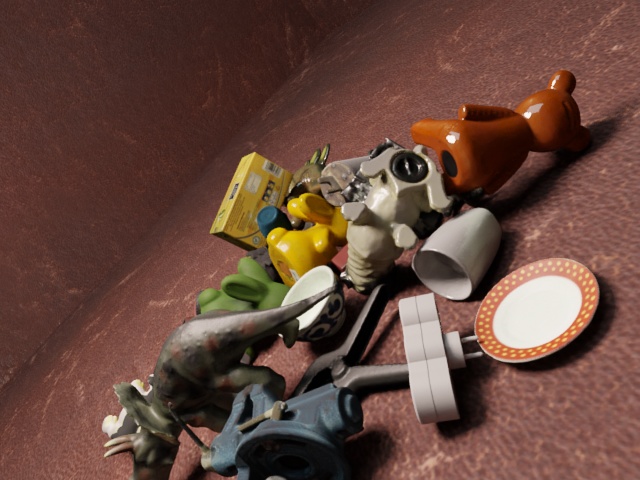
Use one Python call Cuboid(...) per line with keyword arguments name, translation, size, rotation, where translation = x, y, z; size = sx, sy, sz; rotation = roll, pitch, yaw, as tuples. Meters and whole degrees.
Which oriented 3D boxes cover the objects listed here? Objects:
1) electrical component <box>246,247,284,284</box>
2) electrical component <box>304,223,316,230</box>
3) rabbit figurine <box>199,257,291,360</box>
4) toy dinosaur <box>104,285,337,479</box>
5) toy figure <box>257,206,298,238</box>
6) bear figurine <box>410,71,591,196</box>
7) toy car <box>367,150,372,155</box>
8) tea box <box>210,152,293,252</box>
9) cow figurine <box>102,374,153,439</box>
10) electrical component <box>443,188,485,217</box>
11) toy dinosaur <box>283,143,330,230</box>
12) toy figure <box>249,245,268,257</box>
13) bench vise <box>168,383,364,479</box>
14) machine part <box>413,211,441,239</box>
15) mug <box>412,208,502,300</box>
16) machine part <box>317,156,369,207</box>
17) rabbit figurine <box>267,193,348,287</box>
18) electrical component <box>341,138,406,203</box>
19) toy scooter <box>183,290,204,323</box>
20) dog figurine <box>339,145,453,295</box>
Cuboid(name="electrical component", translation=(-0.095, 0.079, 0.988), size=(0.048, 0.119, 0.075), rotation=(-22, 26, -39))
Cuboid(name="electrical component", translation=(0.005, -0.016, 1.023), size=(0.094, 0.063, 0.021), rotation=(-171, 95, -72))
Cuboid(name="rabbit figurine", translation=(-0.106, 0.108, 0.906), size=(0.170, 0.159, 0.121), rotation=(-17, 21, 21))
Cuboid(name="toy dinosaur", translation=(-0.153, 0.173, 0.714), size=(0.404, 0.192, 0.131), rotation=(-60, 24, 23))
Cuboid(name="toy figure", translation=(-0.064, -0.005, 1.001), size=(0.064, 0.154, 0.058), rotation=(-45, 50, -8))
Cuboid(name="bear figurine", translation=(0.241, -0.139, 0.713), size=(0.196, 0.120, 0.132), rotation=(-27, 13, -12))
Cuboid(name="toy car", translation=(0.078, -0.100, 1.064), size=(0.089, 0.053, 0.202), rotation=(-51, 9, 45))
Cuboid(name="tea box", translation=(-0.130, -0.070, 1.038), size=(0.068, 0.098, 0.169), rotation=(-5, 60, 60))
Cuboid(name="cow figurine", translation=(-0.317, 0.302, 0.991), size=(0.098, 0.068, 0.167), rotation=(6, 56, 55))
Cuboid(name="electrical component", translation=(0.220, -0.084, 0.804), size=(0.078, 0.045, 0.102), rotation=(-62, 2, 42))
Cuboid(name="toy dinosaur", translation=(-0.035, -0.108, 1.203), size=(0.198, 0.105, 0.472), rotation=(-50, 18, -19))
Cuboid(name="toy figure", translation=(-0.106, 0.029, 1.111), size=(0.089, 0.082, 0.180), rotation=(-41, 25, 9))
Cuboid(name="bench vise", translation=(-0.060, 0.248, 0.554), size=(0.224, 0.128, 0.241), rotation=(-18, 30, 20))
Cuboid(name="machine part", translation=(0.165, -0.053, 0.848), size=(0.084, 0.039, 0.139), rotation=(-20, 28, 29))
Cuboid(name="mug", translation=(0.172, 0.013, 0.672), size=(0.107, 0.080, 0.109), rotation=(-43, 10, -27))
Cuboid(name="machine part", translation=(0.080, -0.107, 0.940), size=(0.079, 0.079, 0.243), rotation=(-25, -4, 40))
Cuboid(name="rabbit figurine", translation=(-0.002, -0.003, 0.929), size=(0.173, 0.162, 0.122), rotation=(-32, 5, -19))
Cuboid(name="electrical component", translation=(0.095, -0.079, 0.833), size=(0.115, 0.058, 0.134), rotation=(-52, -19, -4))
Cuboid(name="toy scooter", translation=(-0.222, 0.189, 0.985), size=(0.135, 0.075, 0.184), rotation=(140, 135, -63))
Cuboid(name="dog figurine", translation=(0.095, -0.022, 0.746), size=(0.172, 0.121, 0.190), rotation=(-46, -16, -20))
